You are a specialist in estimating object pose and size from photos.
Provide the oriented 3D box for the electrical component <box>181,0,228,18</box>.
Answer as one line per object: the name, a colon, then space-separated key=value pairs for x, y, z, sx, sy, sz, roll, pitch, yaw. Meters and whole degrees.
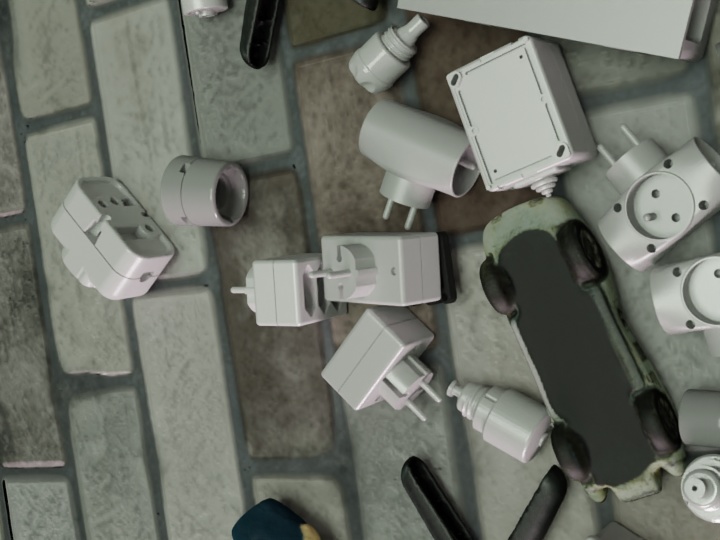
electrical component: x=-0.123 y=-0.227 z=0.824 sx=0.044 sy=0.044 sz=0.065 roll=-6 pitch=97 yaw=32

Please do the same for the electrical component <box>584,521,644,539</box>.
electrical component: x=0.173 y=0.222 z=0.689 sx=0.100 sy=0.048 sz=0.099 roll=31 pitch=110 yaw=25

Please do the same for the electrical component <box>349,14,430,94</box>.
electrical component: x=0.023 y=-0.153 z=0.747 sx=0.061 sy=0.035 sz=0.035 roll=-41 pitch=74 yaw=26

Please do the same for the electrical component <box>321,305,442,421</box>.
electrical component: x=0.025 y=0.073 z=0.763 sx=0.077 sy=0.047 sz=0.065 roll=44 pitch=115 yaw=20

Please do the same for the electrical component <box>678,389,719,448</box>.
electrical component: x=0.226 y=0.091 z=0.648 sx=0.065 sy=0.044 sz=0.044 roll=0 pitch=96 yaw=36

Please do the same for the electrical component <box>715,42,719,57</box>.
electrical component: x=0.238 y=-0.128 z=0.612 sx=0.055 sy=0.045 sz=0.045 roll=-35 pitch=77 yaw=30

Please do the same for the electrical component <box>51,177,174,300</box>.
electrical component: x=-0.208 y=-0.024 z=0.890 sx=0.095 sy=0.054 sz=0.059 roll=48 pitch=117 yaw=18

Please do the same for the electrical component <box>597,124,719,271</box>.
electrical component: x=0.178 y=-0.053 z=0.658 sx=0.077 sy=0.044 sz=0.079 roll=-44 pitch=72 yaw=27

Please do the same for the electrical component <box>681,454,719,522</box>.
electrical component: x=0.212 y=0.130 z=0.642 sx=0.040 sy=0.078 sz=0.040 roll=-7 pitch=77 yaw=33

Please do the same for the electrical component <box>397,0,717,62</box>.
electrical component: x=0.127 y=-0.197 z=0.663 sx=0.186 sy=0.060 sz=0.105 roll=18 pitch=105 yaw=29

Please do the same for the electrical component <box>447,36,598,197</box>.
electrical component: x=0.108 y=-0.092 z=0.686 sx=0.062 sy=0.061 sz=0.096 roll=-22 pitch=84 yaw=31

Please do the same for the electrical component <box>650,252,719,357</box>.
electrical component: x=0.222 y=0.028 z=0.640 sx=0.077 sy=0.044 sz=0.079 roll=-15 pitch=87 yaw=32

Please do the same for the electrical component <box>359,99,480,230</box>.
electrical component: x=0.037 y=-0.068 z=0.742 sx=0.077 sy=0.043 sz=0.079 roll=27 pitch=109 yaw=26

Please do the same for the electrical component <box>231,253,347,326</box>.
electrical component: x=-0.059 y=0.014 z=0.797 sx=0.077 sy=0.066 sz=0.047 roll=-1 pitch=95 yaw=31

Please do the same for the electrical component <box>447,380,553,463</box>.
electrical component: x=0.094 y=0.098 z=0.728 sx=0.078 sy=0.040 sz=0.040 roll=28 pitch=109 yaw=26

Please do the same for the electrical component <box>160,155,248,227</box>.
electrical component: x=-0.119 y=-0.060 z=0.833 sx=0.047 sy=0.055 sz=0.055 roll=6 pitch=99 yaw=27

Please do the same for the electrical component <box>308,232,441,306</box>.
electrical component: x=0.000 y=0.000 z=0.742 sx=0.083 sy=0.076 sz=0.047 roll=2 pitch=97 yaw=48
